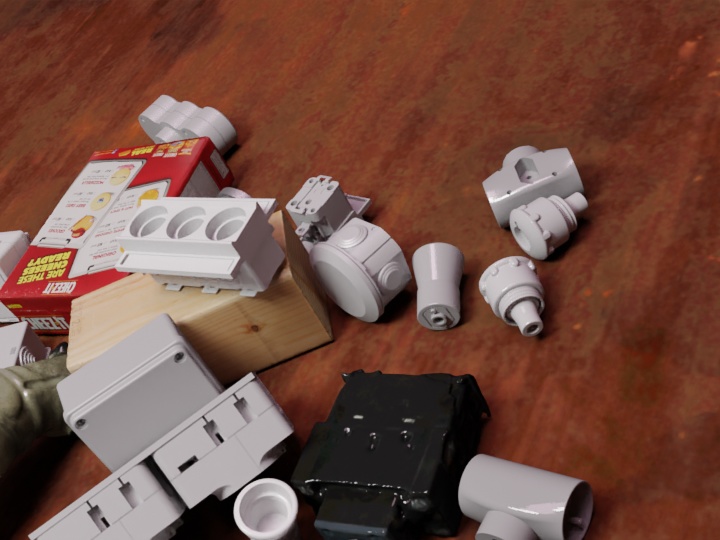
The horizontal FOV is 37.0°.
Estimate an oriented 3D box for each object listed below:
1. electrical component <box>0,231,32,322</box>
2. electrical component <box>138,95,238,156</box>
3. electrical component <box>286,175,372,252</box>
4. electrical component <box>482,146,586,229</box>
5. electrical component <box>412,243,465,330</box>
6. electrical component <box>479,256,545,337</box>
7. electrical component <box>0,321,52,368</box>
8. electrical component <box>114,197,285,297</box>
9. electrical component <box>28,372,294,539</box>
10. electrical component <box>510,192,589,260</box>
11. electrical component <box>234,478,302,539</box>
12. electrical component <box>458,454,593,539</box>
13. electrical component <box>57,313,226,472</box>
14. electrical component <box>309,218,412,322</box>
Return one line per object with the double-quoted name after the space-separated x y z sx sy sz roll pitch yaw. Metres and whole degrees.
-0.365 0.000 1.109 0.062 0.096 0.061 -4 38 29 "electrical component"
-0.205 -0.147 1.203 0.138 0.052 0.073 21 61 44 "electrical component"
-0.032 -0.048 0.985 0.042 0.063 0.081 14 56 39 "electrical component"
0.145 -0.080 0.926 0.077 0.043 0.079 -22 40 10 "electrical component"
0.064 0.016 0.877 0.044 0.044 0.065 -14 47 19 "electrical component"
0.123 0.024 0.831 0.048 0.048 0.062 -25 46 6 "electrical component"
-0.353 0.101 1.030 0.100 0.048 0.099 -15 39 10 "electrical component"
-0.126 -0.019 0.867 0.121 0.063 0.078 3 51 33 "electrical component"
-0.136 0.155 0.791 0.186 0.060 0.105 -36 -2 -7 "electrical component"
0.157 -0.041 0.878 0.062 0.048 0.048 -32 39 -12 "electrical component"
-0.062 0.181 0.757 0.044 0.065 0.044 -3 53 4 "electrical component"
0.100 0.163 0.696 0.077 0.043 0.079 9 53 37 "electrical component"
-0.167 0.109 0.864 0.109 0.108 0.056 -34 37 -5 "electrical component"
0.000 0.000 0.903 0.051 0.080 0.080 -42 40 -22 "electrical component"
